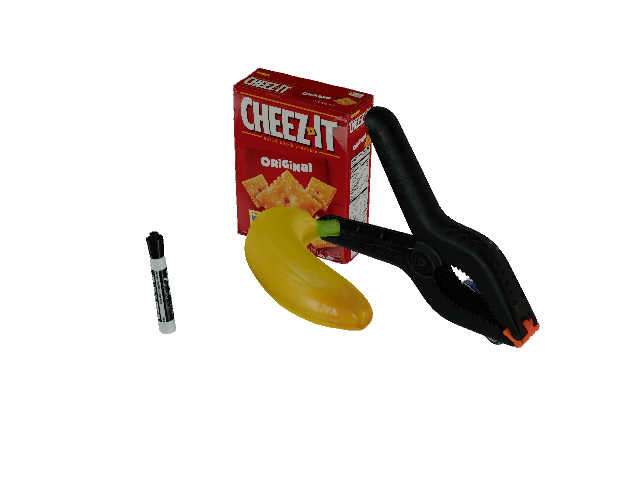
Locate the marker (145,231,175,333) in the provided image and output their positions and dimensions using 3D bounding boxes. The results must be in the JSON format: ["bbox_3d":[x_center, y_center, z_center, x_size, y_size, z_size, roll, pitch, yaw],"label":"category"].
[{"bbox_3d":[-0.178,0.047,1.188,0.020,0.121,0.020,-4,23,2],"label":"marker"}]

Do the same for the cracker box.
[{"bbox_3d":[-0.024,-0.090,1.329,0.164,0.214,0.072,17,36,24],"label":"cracker box"}]

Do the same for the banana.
[{"bbox_3d":[-0.013,0.010,0.672,0.069,0.037,0.198,-4,18,-3],"label":"banana"}]

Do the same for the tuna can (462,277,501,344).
[{"bbox_3d":[0.198,0.077,1.237,0.033,0.086,0.086,-29,5,-10],"label":"tuna can"}]

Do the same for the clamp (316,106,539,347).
[{"bbox_3d":[0.088,-0.001,0.839,0.210,0.165,0.036,39,55,18],"label":"clamp"}]
